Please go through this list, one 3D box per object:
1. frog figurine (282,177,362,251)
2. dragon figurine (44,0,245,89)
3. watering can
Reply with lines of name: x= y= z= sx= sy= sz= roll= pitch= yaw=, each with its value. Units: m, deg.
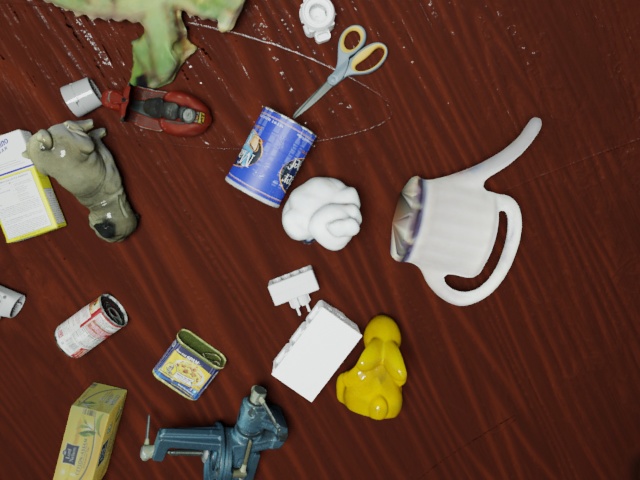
frog figurine: x=0.003 y=-0.043 z=0.858 sx=0.137 sy=0.160 sz=0.122 roll=-16 pitch=97 yaw=0
dragon figurine: x=-0.319 y=-0.368 z=0.847 sx=0.409 sy=0.124 sz=0.240 roll=-15 pitch=106 yaw=8
watering can: x=0.247 y=-0.059 z=0.895 sx=0.224 sy=0.105 sz=0.345 roll=12 pitch=97 yaw=-3
